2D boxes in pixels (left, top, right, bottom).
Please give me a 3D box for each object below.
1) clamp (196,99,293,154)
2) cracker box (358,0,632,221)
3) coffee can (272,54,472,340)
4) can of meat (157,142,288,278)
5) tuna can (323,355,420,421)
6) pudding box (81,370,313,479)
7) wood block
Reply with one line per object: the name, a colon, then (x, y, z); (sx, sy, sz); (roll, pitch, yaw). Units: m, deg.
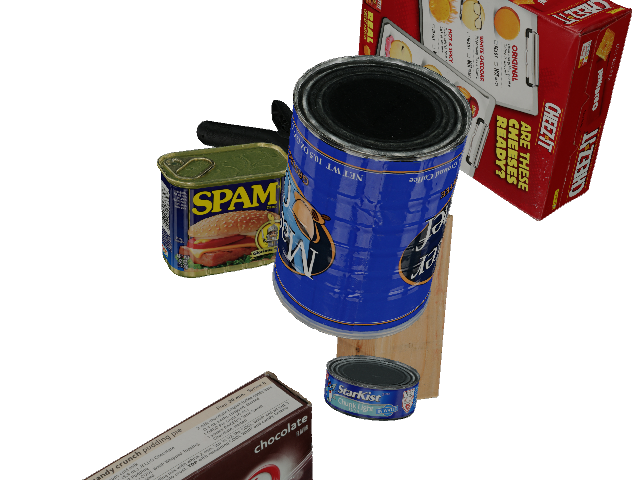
clamp: (-0.041, -0.097, 1.077); (0.120, 0.039, 0.172); (-23, 36, -31)
cracker box: (0.124, -0.141, 0.835); (0.072, 0.164, 0.214); (-28, 49, -31)
coffee can: (0.028, -0.025, 0.644); (0.102, 0.140, 0.103); (5, 41, -4)
can of meat: (-0.074, -0.024, 0.830); (0.102, 0.084, 0.057); (-9, 31, -22)
tuna can: (0.046, 0.134, 0.971); (0.086, 0.034, 0.086); (6, 11, -1)
pudding box: (-0.055, 0.128, 0.516); (0.113, 0.090, 0.039); (-30, 46, -33)
wood block: (0.079, 0.066, 1.187); (0.090, 0.206, 0.091); (-3, 13, -28)
